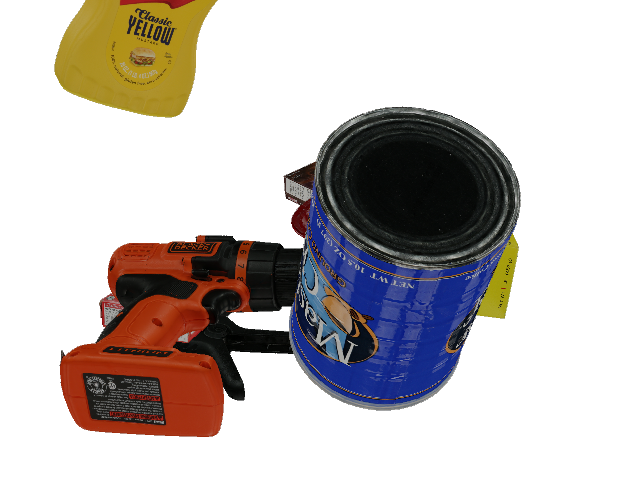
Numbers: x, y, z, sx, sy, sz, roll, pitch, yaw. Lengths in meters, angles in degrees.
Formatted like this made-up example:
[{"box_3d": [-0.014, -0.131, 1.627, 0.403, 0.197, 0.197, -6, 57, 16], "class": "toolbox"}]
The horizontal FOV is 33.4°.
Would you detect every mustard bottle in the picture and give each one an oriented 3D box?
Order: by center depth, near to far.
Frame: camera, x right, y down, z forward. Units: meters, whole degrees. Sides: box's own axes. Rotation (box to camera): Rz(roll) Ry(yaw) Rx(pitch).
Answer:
[{"box_3d": [-0.113, -0.185, 0.742, 0.096, 0.192, 0.058, 12, 22, -28], "class": "mustard bottle"}]

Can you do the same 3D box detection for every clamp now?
[{"box_3d": [-0.123, 0.125, 1.261, 0.210, 0.036, 0.164, 15, 23, 25], "class": "clamp"}]

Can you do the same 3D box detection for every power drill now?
[{"box_3d": [-0.078, 0.057, 0.720, 0.184, 0.057, 0.187, -1, 25, 13], "class": "power drill"}]

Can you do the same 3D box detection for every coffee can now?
[{"box_3d": [0.040, 0.013, 0.574, 0.102, 0.103, 0.140, 0, -37, -8], "class": "coffee can"}]

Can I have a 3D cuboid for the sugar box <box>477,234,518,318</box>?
[{"box_3d": [0.126, 0.030, 1.197, 0.176, 0.093, 0.048, 5, 22, -2], "class": "sugar box"}]

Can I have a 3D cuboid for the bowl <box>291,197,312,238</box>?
[{"box_3d": [0.060, -0.006, 0.891, 0.162, 0.055, 0.162, -10, 21, 4], "class": "bowl"}]

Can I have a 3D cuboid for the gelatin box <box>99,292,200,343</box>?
[{"box_3d": [-0.142, 0.059, 0.962, 0.089, 0.030, 0.073, 9, 21, 19], "class": "gelatin box"}]

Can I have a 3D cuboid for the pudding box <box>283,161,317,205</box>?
[{"box_3d": [0.021, -0.075, 1.419, 0.113, 0.039, 0.090, -29, 40, -36], "class": "pudding box"}]
